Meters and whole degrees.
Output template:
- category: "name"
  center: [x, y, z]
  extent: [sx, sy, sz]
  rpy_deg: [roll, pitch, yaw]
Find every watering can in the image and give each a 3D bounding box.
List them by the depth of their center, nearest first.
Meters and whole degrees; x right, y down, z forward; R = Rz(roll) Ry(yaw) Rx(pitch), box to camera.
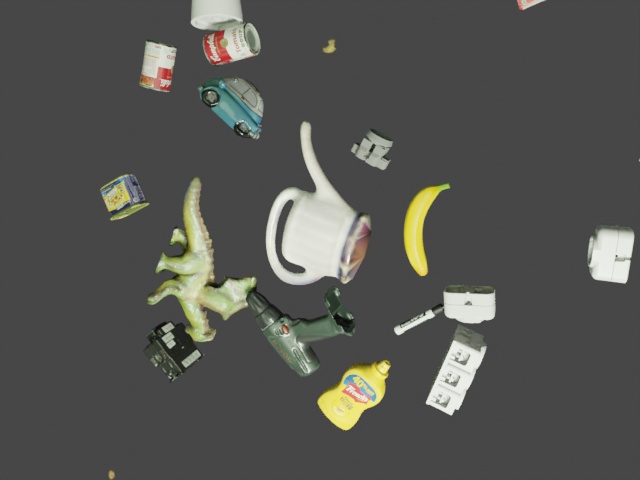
- category: "watering can"
  center: [0.003, -0.054, 1.068]
  extent: [0.225, 0.105, 0.343]
  rpy_deg: [20, 107, 15]

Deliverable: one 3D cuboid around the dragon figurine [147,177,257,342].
- category: "dragon figurine"
  center: [-0.261, 0.076, 1.218]
  extent: [0.242, 0.124, 0.404]
  rpy_deg: [24, 111, -3]
